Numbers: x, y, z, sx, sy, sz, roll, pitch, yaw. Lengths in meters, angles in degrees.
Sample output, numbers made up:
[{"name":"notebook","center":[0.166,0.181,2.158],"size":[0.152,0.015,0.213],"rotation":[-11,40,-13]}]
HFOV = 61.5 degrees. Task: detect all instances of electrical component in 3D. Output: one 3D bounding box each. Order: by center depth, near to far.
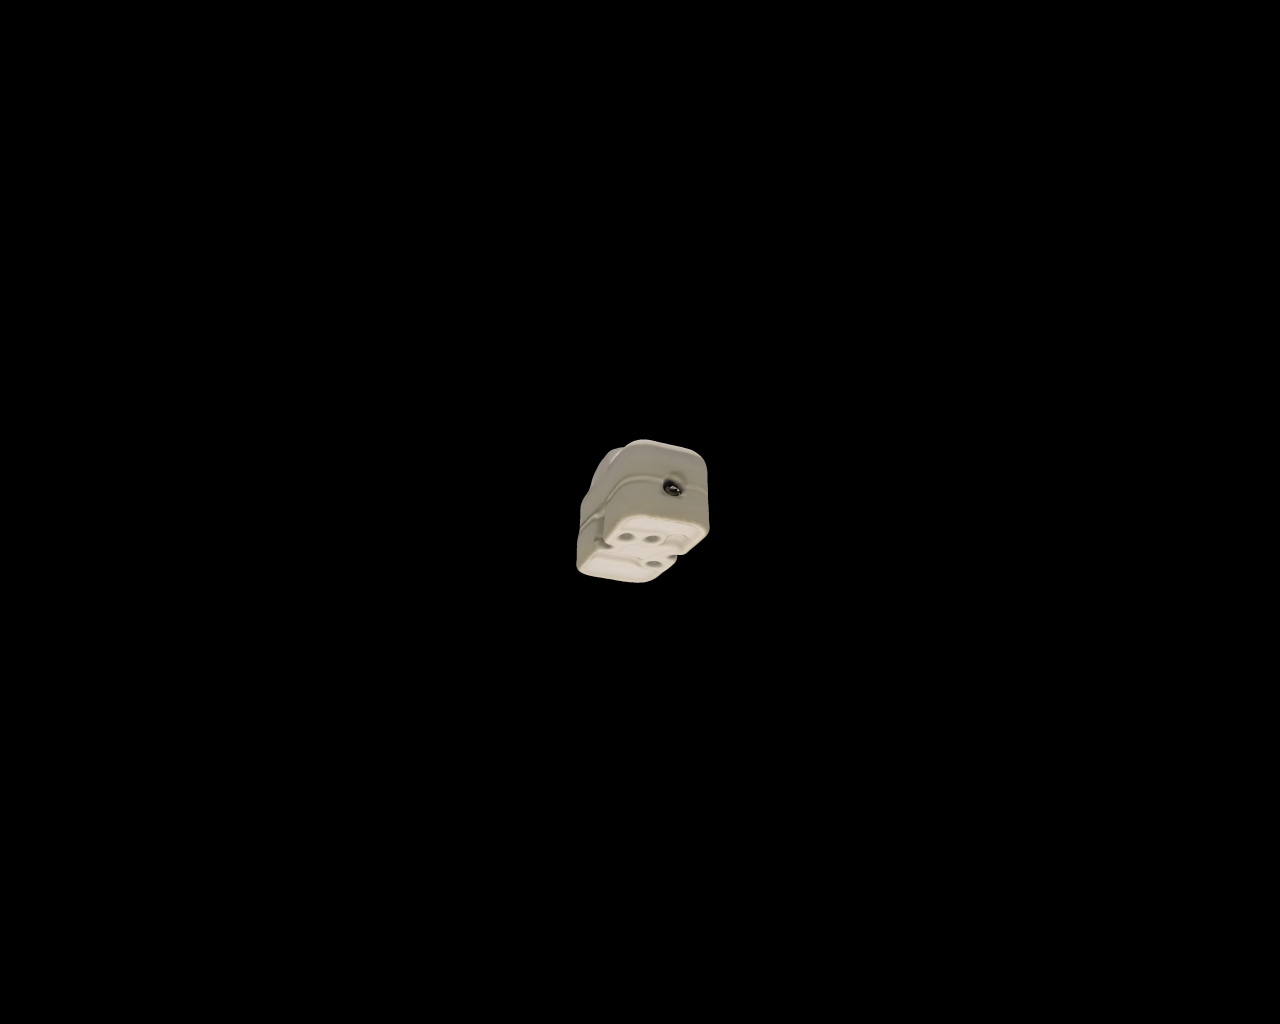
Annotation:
[{"name":"electrical component","center":[0.001,-0.003,0.650],"size":[0.054,0.059,0.095],"rotation":[11,-29,-21]}]
